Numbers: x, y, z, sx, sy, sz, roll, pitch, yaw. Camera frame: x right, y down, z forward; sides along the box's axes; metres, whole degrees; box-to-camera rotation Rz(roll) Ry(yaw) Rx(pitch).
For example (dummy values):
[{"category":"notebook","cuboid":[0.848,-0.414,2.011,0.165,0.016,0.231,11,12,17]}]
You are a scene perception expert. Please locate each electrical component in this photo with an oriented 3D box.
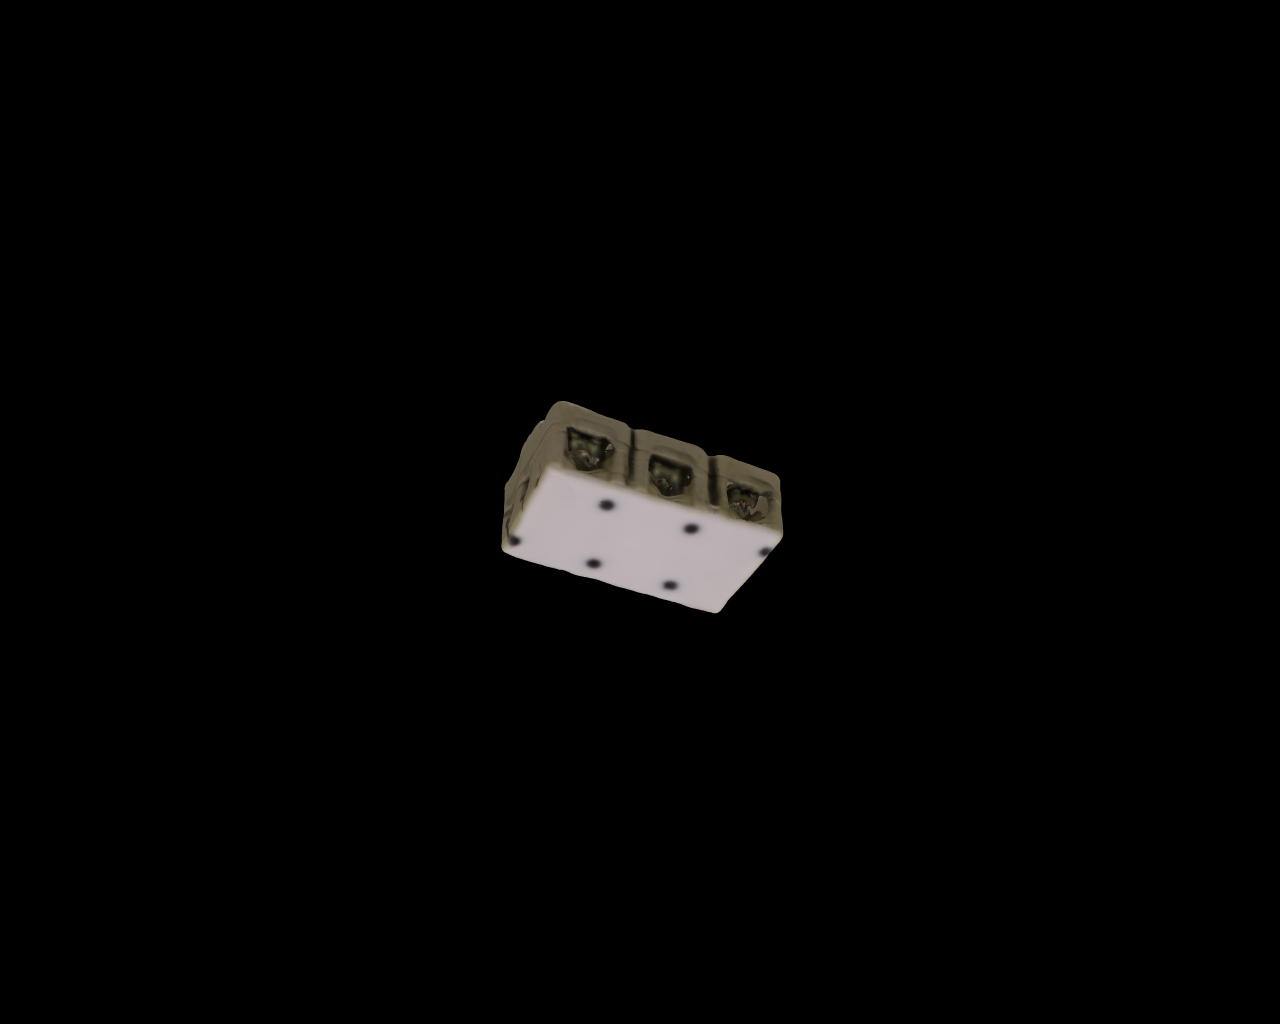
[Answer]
[{"category":"electrical component","cuboid":[0.001,-0.003,0.650,0.150,0.062,0.089,18,-44,-19]}]
